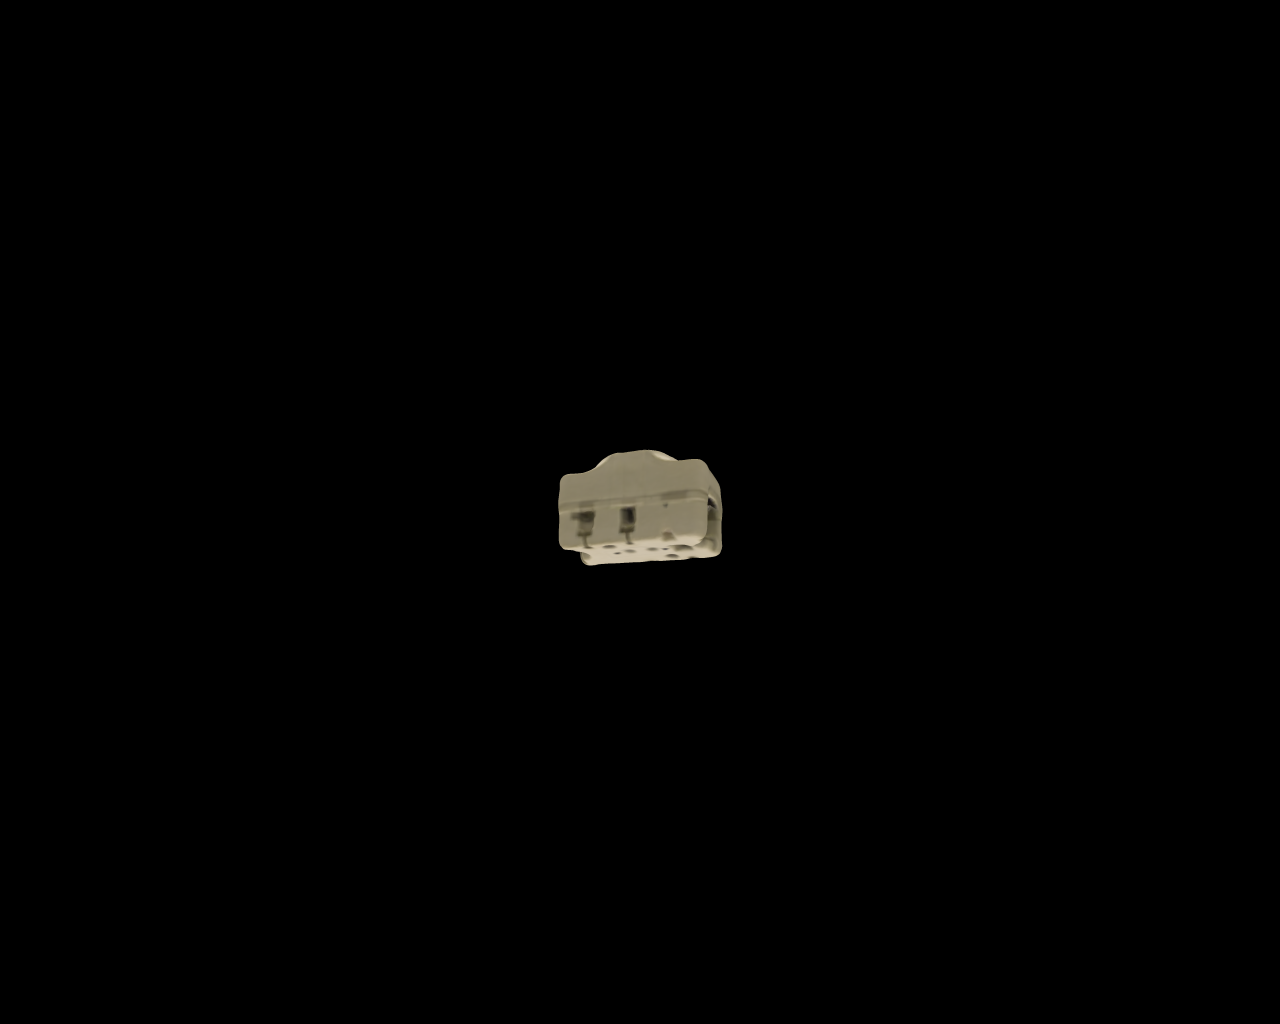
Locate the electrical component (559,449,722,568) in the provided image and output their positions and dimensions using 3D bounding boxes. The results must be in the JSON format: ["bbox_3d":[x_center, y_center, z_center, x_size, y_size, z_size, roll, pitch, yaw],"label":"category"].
[{"bbox_3d":[0.001,-0.003,0.650,0.089,0.056,0.050,-6,-19,16],"label":"electrical component"}]
